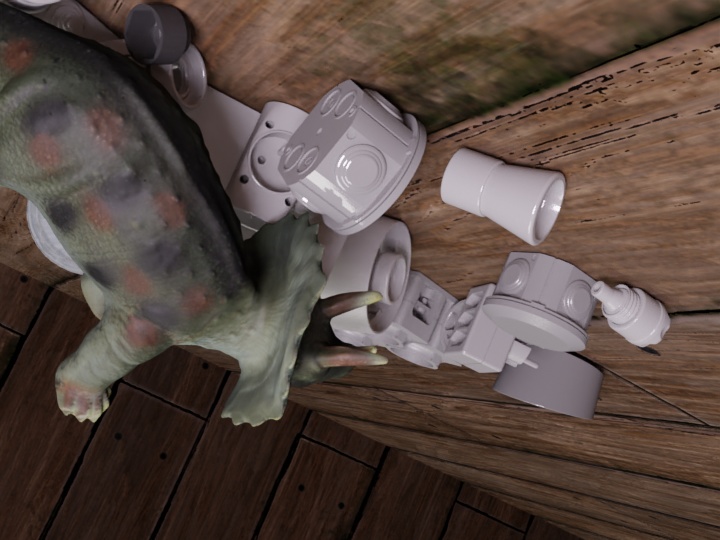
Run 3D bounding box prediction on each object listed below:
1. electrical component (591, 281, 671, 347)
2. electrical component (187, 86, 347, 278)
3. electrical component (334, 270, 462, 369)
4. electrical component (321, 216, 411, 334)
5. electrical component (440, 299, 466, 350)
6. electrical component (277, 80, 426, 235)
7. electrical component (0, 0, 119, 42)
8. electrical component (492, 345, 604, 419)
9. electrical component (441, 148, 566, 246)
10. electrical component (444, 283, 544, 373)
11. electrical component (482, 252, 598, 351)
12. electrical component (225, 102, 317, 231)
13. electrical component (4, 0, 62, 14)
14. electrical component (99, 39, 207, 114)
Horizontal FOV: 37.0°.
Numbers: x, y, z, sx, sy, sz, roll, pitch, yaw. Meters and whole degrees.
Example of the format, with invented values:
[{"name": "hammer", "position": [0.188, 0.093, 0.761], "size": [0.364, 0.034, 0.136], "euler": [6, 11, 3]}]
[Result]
[{"name": "electrical component", "position": [0.185, 0.027, 0.748], "size": [0.061, 0.035, 0.035], "euler": [32, 165, -25]}, {"name": "electrical component", "position": [-0.081, -0.058, 0.755], "size": [0.150, 0.089, 0.062], "euler": [27, 167, -13]}, {"name": "electrical component", "position": [0.012, 0.040, 1.061], "size": [0.186, 0.060, 0.105], "euler": [10, 162, 47]}, {"name": "electrical component", "position": [0.000, 0.000, 0.842], "size": [0.064, 0.099, 0.099], "euler": [12, 164, 21]}, {"name": "electrical component", "position": [0.109, 0.060, 0.983], "size": [0.047, 0.055, 0.055], "euler": [28, 168, -36]}, {"name": "electrical component", "position": [-0.005, -0.064, 0.614], "size": [0.051, 0.080, 0.080], "euler": [36, 164, -25]}, {"name": "electrical component", "position": [-0.209, -0.149, 0.706], "size": [0.100, 0.048, 0.100], "euler": [15, 165, 36]}, {"name": "electrical component", "position": [0.181, 0.110, 1.030], "size": [0.099, 0.064, 0.099], "euler": [23, 168, 5]}, {"name": "electrical component", "position": [0.080, -0.046, 0.624], "size": [0.065, 0.044, 0.044], "euler": [23, 169, 25]}, {"name": "electrical component", "position": [0.124, 0.058, 0.918], "size": [0.077, 0.065, 0.047], "euler": [27, 167, -12]}, {"name": "electrical component", "position": [0.135, 0.024, 0.791], "size": [0.080, 0.051, 0.080], "euler": [23, 168, 5]}, {"name": "electrical component", "position": [-0.042, -0.059, 0.709], "size": [0.079, 0.077, 0.044], "euler": [27, 167, -15]}, {"name": "electrical component", "position": [-0.184, -0.167, 0.607], "size": [0.044, 0.044, 0.065], "euler": [29, 171, -22]}, {"name": "electrical component", "position": [-0.130, -0.119, 0.669], "size": [0.055, 0.048, 0.066], "euler": [-1, 166, 23]}]
